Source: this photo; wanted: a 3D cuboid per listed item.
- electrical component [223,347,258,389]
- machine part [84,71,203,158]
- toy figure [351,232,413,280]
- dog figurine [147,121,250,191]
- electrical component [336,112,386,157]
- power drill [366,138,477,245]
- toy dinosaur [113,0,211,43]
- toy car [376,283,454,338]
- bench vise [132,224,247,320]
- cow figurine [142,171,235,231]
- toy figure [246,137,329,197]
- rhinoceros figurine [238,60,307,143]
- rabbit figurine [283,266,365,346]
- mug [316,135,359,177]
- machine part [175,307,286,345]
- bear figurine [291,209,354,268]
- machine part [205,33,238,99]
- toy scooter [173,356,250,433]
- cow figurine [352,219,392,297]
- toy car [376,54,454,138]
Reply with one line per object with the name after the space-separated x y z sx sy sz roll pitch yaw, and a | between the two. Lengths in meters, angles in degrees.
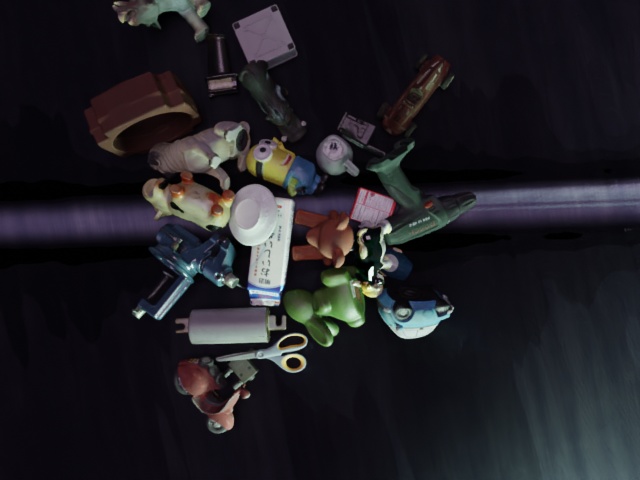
-0.169 0.284 1.194 0.094 0.021 0.063 -42 89 1 | electrical component
-0.361 -0.258 1.112 0.201 0.201 0.087 -26 87 2 | machine part
0.128 0.030 1.168 0.154 0.057 0.064 31 72 3 | toy figure
-0.263 -0.205 1.170 0.191 0.121 0.172 17 50 22 | dog figurine
0.095 -0.224 1.160 0.119 0.075 0.047 26 91 6 | electrical component
0.203 -0.109 1.136 0.232 0.086 0.207 -31 113 -7 | power drill
-0.267 -0.583 1.157 0.192 0.131 0.405 40 85 1 | toy dinosaur
0.197 0.156 1.151 0.162 0.109 0.102 1 113 -9 | toy car
-0.293 0.080 1.140 0.224 0.128 0.240 36 74 9 | bench vise
-0.284 -0.078 1.141 0.195 0.127 0.085 22 50 3 | cow figurine
-0.074 -0.148 1.162 0.180 0.082 0.089 28 117 -5 | toy figure
-0.096 -0.293 1.142 0.073 0.112 0.190 -35 115 5 | rhinoceros figurine
0.008 0.139 1.161 0.170 0.121 0.159 -13 96 20 | rabbit figurine
0.038 -0.175 1.145 0.081 0.107 0.109 -44 87 3 | mug
-0.195 0.186 1.168 0.243 0.079 0.079 -1 90 1 | machine part
0.002 -0.004 1.103 0.132 0.196 0.120 5 93 3 | bear figurine
-0.223 -0.387 1.190 0.084 0.039 0.138 -9 92 10 | machine part
-0.225 0.320 1.157 0.135 0.075 0.184 -35 91 26 | toy scooter
0.102 0.047 1.085 0.068 0.098 0.167 4 107 21 | cow figurine
0.210 -0.315 1.168 0.089 0.053 0.202 39 92 5 | toy car
